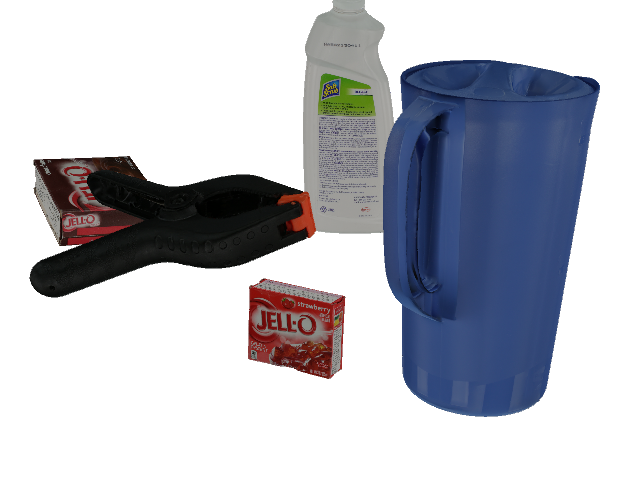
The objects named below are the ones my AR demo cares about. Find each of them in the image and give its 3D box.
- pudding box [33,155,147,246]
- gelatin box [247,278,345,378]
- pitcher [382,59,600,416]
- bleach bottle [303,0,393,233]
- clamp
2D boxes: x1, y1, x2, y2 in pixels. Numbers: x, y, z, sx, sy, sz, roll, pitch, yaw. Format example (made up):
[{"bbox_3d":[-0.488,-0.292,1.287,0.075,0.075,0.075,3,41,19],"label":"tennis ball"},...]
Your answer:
[{"bbox_3d":[-0.197,-0.036,0.936,0.089,0.039,0.114,-4,26,-26],"label":"pudding box"},{"bbox_3d":[-0.023,0.080,0.977,0.089,0.073,0.030,11,19,25],"label":"gelatin box"},{"bbox_3d":[0.110,0.000,0.753,0.149,0.243,0.145,1,20,-3],"label":"pitcher"},{"bbox_3d":[0.034,-0.130,1.071,0.102,0.251,0.068,0,31,-3],"label":"bleach bottle"},{"bbox_3d":[-0.092,-0.005,0.655,0.172,0.039,0.120,0,42,22],"label":"clamp"}]
